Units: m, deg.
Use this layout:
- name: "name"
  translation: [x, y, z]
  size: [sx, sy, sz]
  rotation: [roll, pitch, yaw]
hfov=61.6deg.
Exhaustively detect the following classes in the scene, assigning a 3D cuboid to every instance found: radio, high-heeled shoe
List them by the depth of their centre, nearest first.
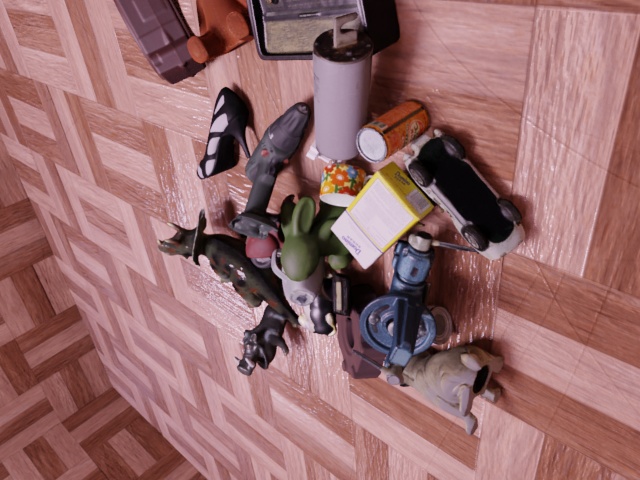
- name: "radio"
  translation: [-0.005, -0.331, 0.764]
  size: [0.230, 0.073, 0.130]
  rotation: [15, 129, 40]
- name: "high-heeled shoe"
  translation: [-0.220, -0.213, 1.113]
  size: [0.249, 0.086, 0.145]
  rotation: [-11, 104, 49]

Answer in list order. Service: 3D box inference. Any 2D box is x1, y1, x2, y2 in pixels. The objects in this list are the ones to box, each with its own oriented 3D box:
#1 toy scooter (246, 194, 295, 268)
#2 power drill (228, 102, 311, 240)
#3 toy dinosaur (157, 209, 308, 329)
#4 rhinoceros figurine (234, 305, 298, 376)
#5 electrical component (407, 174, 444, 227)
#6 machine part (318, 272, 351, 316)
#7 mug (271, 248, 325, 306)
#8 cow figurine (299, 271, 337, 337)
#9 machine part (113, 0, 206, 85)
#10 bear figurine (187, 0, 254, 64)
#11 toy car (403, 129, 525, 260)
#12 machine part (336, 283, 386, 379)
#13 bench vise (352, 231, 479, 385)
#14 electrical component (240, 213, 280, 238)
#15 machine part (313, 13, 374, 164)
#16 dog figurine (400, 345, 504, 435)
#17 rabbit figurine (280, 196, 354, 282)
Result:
- name: "toy scooter"
  translation: [-0.076, -0.020, 1.065]
  size: [0.184, 0.075, 0.135]
  rotation: [-10, 115, 20]
- name: "power drill"
  translation: [-0.092, -0.114, 0.951]
  size: [0.232, 0.086, 0.207]
  rotation: [151, 130, -62]
- name: "toy dinosaur"
  translation: [-0.177, 0.059, 1.193]
  size: [0.405, 0.131, 0.192]
  rotation: [27, 168, 23]
- name: "rhinoceros figurine"
  translation: [-0.129, 0.234, 1.271]
  size: [0.073, 0.190, 0.112]
  rotation: [-3, 142, 50]
- name: "electrical component"
  translation: [0.155, -0.066, 0.815]
  size: [0.078, 0.045, 0.102]
  rotation: [53, 145, 2]
- name: "machine part"
  translation: [0.031, 0.099, 1.002]
  size: [0.139, 0.039, 0.084]
  rotation: [175, 88, -75]
- name: "mug"
  translation: [-0.041, 0.063, 1.005]
  size: [0.109, 0.107, 0.081]
  rotation: [30, 128, -28]
- name: "cow figurine"
  translation: [-0.006, 0.115, 1.109]
  size: [0.098, 0.068, 0.167]
  rotation: [28, 131, 58]
- name: "machine part"
  translation: [-0.293, -0.390, 0.965]
  size: [0.200, 0.087, 0.201]
  rotation: [62, -179, -10]
- name: "bear figurine"
  translation: [-0.180, -0.406, 0.875]
  size: [0.120, 0.132, 0.195]
  rotation: [-18, 110, 22]
- name: "toy car"
  translation: [0.198, -0.063, 0.740]
  size: [0.202, 0.073, 0.056]
  rotation: [51, -179, 7]
- name: "machine part"
  translation: [0.074, 0.172, 1.021]
  size: [0.179, 0.056, 0.179]
  rotation: [178, 90, -77]
- name: "bench vise"
  translation: [0.130, 0.109, 0.811]
  size: [0.129, 0.241, 0.223]
  rotation: [25, 123, -1]
- name: "electrical component"
  translation: [-0.126, -0.020, 1.178]
  size: [0.119, 0.048, 0.074]
  rotation: [3, 120, 49]
- name: "machine part"
  translation: [0.029, -0.192, 0.730]
  size: [0.079, 0.079, 0.243]
  rotation: [38, 154, 24]
- name: "dog figurine"
  translation: [0.200, 0.217, 0.925]
  size: [0.191, 0.121, 0.172]
  rotation: [24, 132, 39]
- name: "rabbit figurine"
  translation: [-0.002, -0.003, 0.941]
  size: [0.121, 0.170, 0.159]
  rotation: [-14, 107, 53]
